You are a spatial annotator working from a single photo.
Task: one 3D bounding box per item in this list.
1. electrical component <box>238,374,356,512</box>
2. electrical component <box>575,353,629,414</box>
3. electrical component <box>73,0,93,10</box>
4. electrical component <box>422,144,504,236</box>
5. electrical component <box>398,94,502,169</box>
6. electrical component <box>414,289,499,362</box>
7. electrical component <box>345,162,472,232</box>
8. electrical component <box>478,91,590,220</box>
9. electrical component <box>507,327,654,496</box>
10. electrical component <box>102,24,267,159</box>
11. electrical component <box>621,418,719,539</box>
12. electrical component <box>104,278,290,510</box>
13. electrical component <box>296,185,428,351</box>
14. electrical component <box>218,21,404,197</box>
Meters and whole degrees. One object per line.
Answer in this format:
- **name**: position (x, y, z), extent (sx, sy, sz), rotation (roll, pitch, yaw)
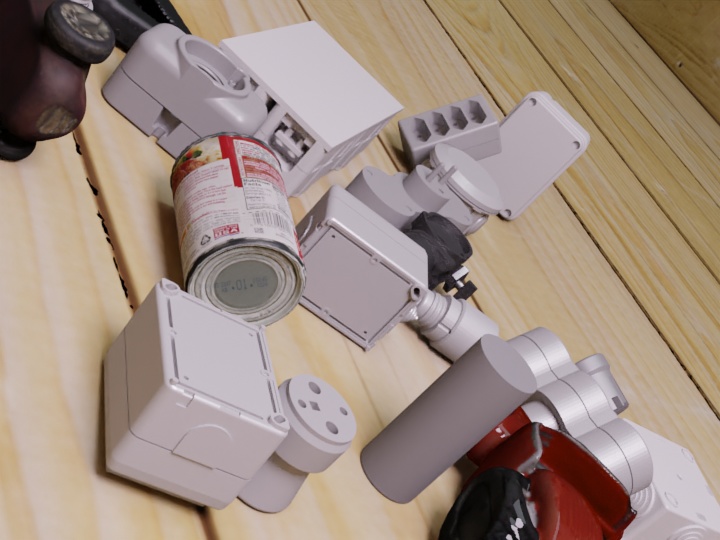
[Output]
- **electrical component**: position (-0.035, 0.083, 0.517), extent (0.045, 0.055, 0.045), rotation (34, 26, -19)
- **electrical component**: position (0.187, 0.096, 0.855), extent (0.040, 0.040, 0.046), rotation (5, 51, -54)
- **electrical component**: position (-0.190, -0.178, 0.690), extent (0.048, 0.062, 0.048), rotation (34, 26, -19)
- **electrical component**: position (0.083, -0.068, 0.942), extent (0.080, 0.051, 0.080), rotation (34, 26, -19)
- **electrical component**: position (0.086, -0.109, 0.998), extent (0.075, 0.083, 0.047), rotation (74, -4, -46)
- **electrical component**: position (0.061, 0.037, 0.755), extent (0.078, 0.040, 0.040), rotation (36, 26, -17)
- **electrical component**: position (0.046, -0.057, 0.841), extent (0.138, 0.073, 0.052), rotation (4, 45, -54)
- **electrical component**: position (0.163, -0.113, 1.062), extent (0.078, 0.113, 0.057), rotation (46, 22, 4)
- **electrical component**: position (0.128, 0.105, 0.733), extent (0.074, 0.052, 0.138), rotation (-21, 52, -20)
- **electrical component**: position (-0.112, -0.114, 0.710), extent (0.095, 0.059, 0.053), rotation (40, 25, -8)
- **electrical component**: position (0.213, 0.162, 0.775), extent (0.100, 0.048, 0.099), rotation (27, 29, -32)
- **electrical component**: position (-0.080, 0.055, 0.494), extent (0.062, 0.061, 0.096), rotation (28, 22, -28)
- **electrical component**: position (0.000, 0.000, 0.694), extent (0.096, 0.061, 0.061), rotation (36, 25, -16)
- **electrical component**: position (-0.047, -0.126, 0.826), extent (0.105, 0.060, 0.186), rotation (44, 24, 1)
